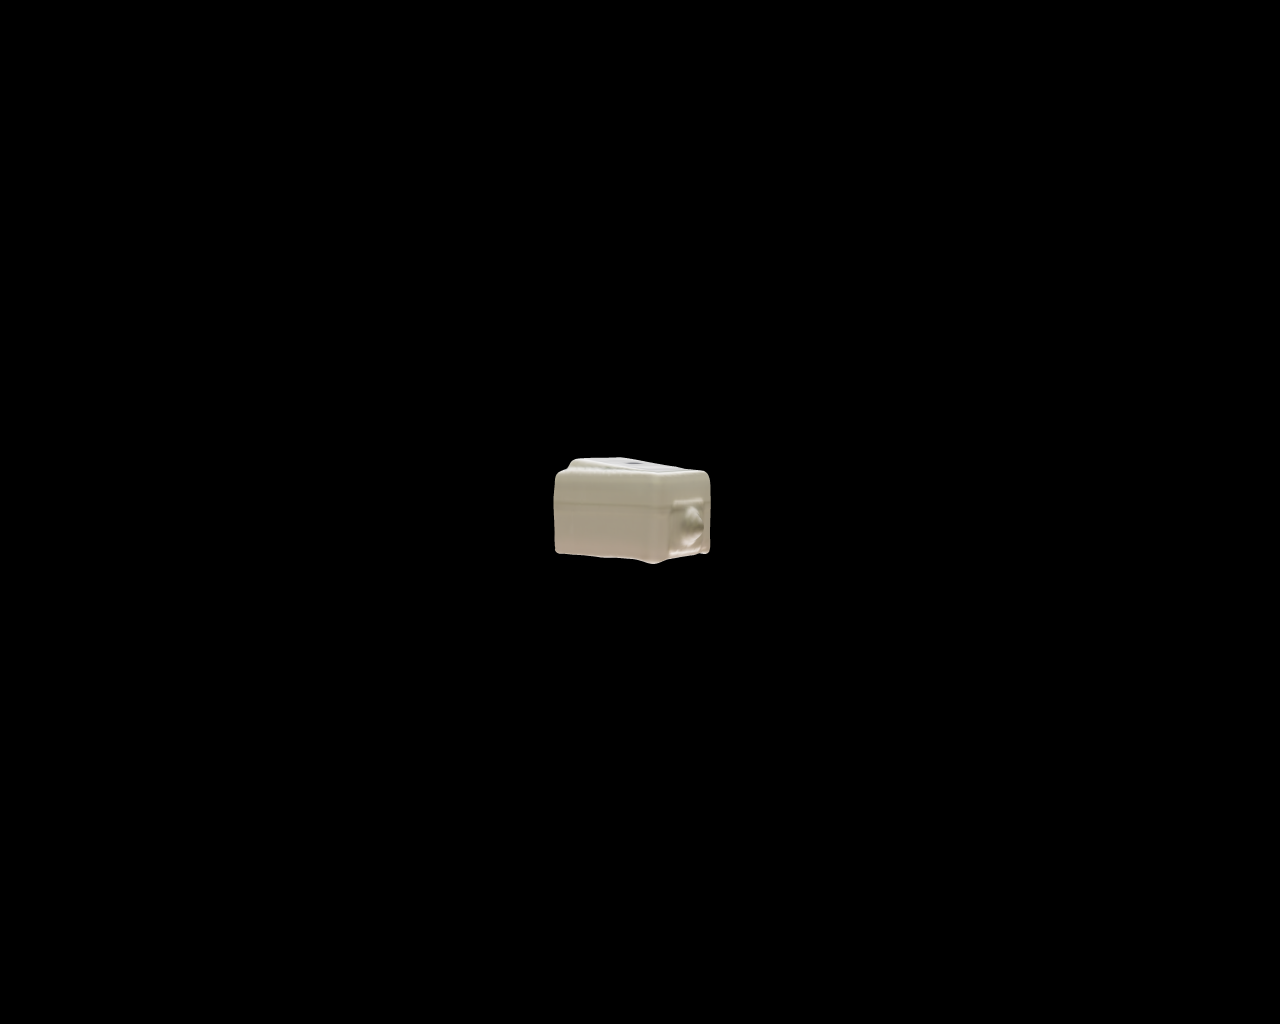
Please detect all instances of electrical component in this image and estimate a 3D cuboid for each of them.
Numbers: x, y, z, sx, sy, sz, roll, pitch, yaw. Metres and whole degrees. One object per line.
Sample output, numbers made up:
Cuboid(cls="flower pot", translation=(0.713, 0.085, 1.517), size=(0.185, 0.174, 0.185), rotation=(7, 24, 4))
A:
Cuboid(cls="electrical component", translation=(0.001, -0.003, 0.650), size=(0.096, 0.061, 0.062), rotation=(3, 5, 37))
